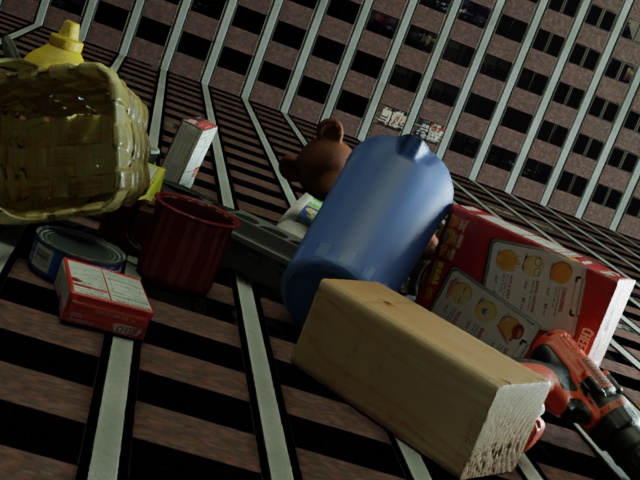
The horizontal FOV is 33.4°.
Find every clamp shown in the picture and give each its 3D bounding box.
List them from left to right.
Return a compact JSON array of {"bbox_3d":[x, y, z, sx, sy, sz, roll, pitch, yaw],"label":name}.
[{"bbox_3d":[-0.148,-0.034,1.377,0.210,0.036,0.164,24,10,-3],"label":"clamp"}]

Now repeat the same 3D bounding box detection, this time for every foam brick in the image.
[{"bbox_3d":[-0.197,-0.014,1.156,0.078,0.051,0.053,17,11,-19],"label":"foam brick"}]

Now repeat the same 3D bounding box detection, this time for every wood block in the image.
[{"bbox_3d":[0.086,0.117,0.947,0.206,0.090,0.090,30,16,38],"label":"wood block"}]

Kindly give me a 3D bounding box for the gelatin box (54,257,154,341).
[{"bbox_3d":[-0.188,0.051,0.922,0.073,0.030,0.089,18,13,-22],"label":"gelatin box"}]

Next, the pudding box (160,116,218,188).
[{"bbox_3d":[-0.190,-0.116,1.491,0.039,0.113,0.090,26,12,4],"label":"pudding box"}]

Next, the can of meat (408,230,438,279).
[{"bbox_3d":[0.128,0.017,1.512,0.057,0.084,0.102,13,14,-33],"label":"can of meat"}]

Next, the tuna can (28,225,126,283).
[{"bbox_3d":[-0.227,0.018,0.997,0.086,0.034,0.086,20,11,-4],"label":"tuna can"}]

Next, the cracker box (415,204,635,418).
[{"bbox_3d":[0.220,0.075,1.199,0.214,0.164,0.072,28,15,32],"label":"cracker box"}]

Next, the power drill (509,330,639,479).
[{"bbox_3d":[0.227,0.163,1.013,0.187,0.057,0.185,6,38,-44],"label":"power drill"}]

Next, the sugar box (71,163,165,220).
[{"bbox_3d":[-0.281,-0.077,1.256,0.176,0.048,0.093,19,35,2],"label":"sugar box"}]

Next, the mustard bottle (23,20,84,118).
[{"bbox_3d":[-0.336,-0.179,1.325,0.096,0.192,0.058,10,16,-42],"label":"mustard bottle"}]

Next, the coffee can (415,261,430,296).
[{"bbox_3d":[0.200,0.067,1.357,0.103,0.103,0.140,29,14,34],"label":"coffee can"}]

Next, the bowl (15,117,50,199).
[{"bbox_3d":[-0.340,-0.108,1.181,0.162,0.055,0.162,12,37,-9],"label":"bowl"}]

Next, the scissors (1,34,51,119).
[{"bbox_3d":[-0.323,-0.161,1.082,0.096,0.016,0.201,-1,-16,6],"label":"scissors"}]

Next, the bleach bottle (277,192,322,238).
[{"bbox_3d":[-0.009,0.002,1.389,0.102,0.068,0.250,38,16,-2],"label":"bleach bottle"}]

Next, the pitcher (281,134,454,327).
[{"bbox_3d":[0.048,0.006,1.160,0.145,0.149,0.242,-12,28,32],"label":"pitcher"}]

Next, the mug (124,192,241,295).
[{"bbox_3d":[-0.149,0.000,1.097,0.117,0.081,0.093,23,11,9],"label":"mug"}]
